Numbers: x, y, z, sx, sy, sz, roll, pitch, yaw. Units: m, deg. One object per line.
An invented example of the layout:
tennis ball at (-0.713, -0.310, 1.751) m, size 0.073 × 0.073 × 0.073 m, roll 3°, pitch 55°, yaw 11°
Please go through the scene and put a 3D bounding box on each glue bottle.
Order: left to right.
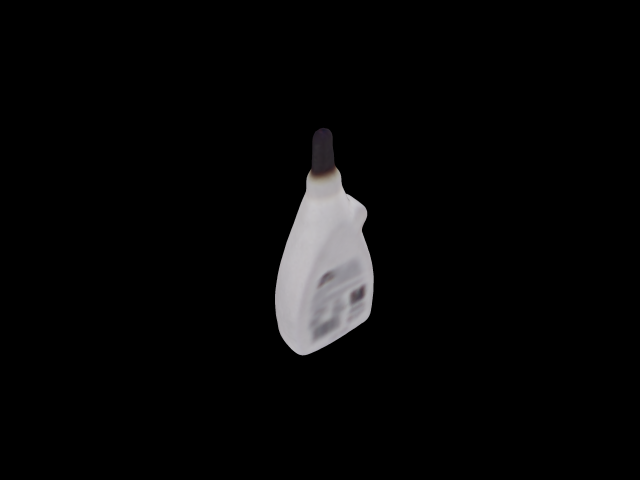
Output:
glue bottle at (0.004, 0.001, 0.400) m, size 0.078 × 0.173 × 0.037 m, roll -25°, pitch 44°, yaw -28°
